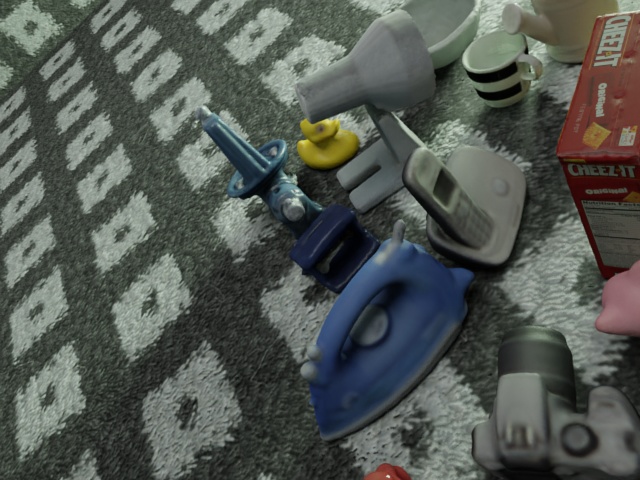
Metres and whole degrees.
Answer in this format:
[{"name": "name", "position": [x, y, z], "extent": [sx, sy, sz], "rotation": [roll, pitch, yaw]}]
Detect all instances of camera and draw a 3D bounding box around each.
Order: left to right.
[{"name": "camera", "position": [0.211, 0.146, 0.521], "extent": [0.142, 0.101, 0.137], "rotation": [-11, 53, 31]}]

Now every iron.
[{"name": "iron", "position": [0.052, 0.103, 0.644], "extent": [0.258, 0.142, 0.118], "rotation": [-52, 44, -7]}]

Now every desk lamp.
[{"name": "desk lamp", "position": [0.075, -0.173, 0.783], "extent": [0.203, 0.214, 0.117], "rotation": [-37, 44, 9]}]

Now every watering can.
[{"name": "watering can", "position": [0.314, -0.325, 0.731], "extent": [0.100, 0.195, 0.173], "rotation": [22, 74, 45]}]

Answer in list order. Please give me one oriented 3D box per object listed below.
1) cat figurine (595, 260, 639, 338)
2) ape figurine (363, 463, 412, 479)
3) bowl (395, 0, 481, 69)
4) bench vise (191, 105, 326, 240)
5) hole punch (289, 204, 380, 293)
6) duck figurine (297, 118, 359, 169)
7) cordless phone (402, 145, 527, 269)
[{"name": "cat figurine", "position": [0.309, 0.054, 0.504], "extent": [0.127, 0.118, 0.067], "rotation": [-20, 49, 25]}, {"name": "ape figurine", "position": [0.071, 0.251, 0.554], "extent": [0.076, 0.092, 0.077], "rotation": [-33, 44, 12]}, {"name": "bowl", "position": [0.185, -0.328, 0.918], "extent": [0.167, 0.075, 0.167], "rotation": [-20, 49, 24]}, {"name": "bench vise", "position": [-0.083, -0.110, 0.850], "extent": [0.206, 0.220, 0.121], "rotation": [23, 74, 45]}, {"name": "hole punch", "position": [0.007, 0.003, 0.790], "extent": [0.109, 0.091, 0.100], "rotation": [-49, 43, -5]}, {"name": "duck figurine", "position": [0.000, -0.166, 0.927], "extent": [0.104, 0.086, 0.077], "rotation": [-8, 54, 32]}, {"name": "cordless phone", "position": [0.161, -0.065, 0.656], "extent": [0.093, 0.186, 0.148], "rotation": [0, 59, 37]}]
